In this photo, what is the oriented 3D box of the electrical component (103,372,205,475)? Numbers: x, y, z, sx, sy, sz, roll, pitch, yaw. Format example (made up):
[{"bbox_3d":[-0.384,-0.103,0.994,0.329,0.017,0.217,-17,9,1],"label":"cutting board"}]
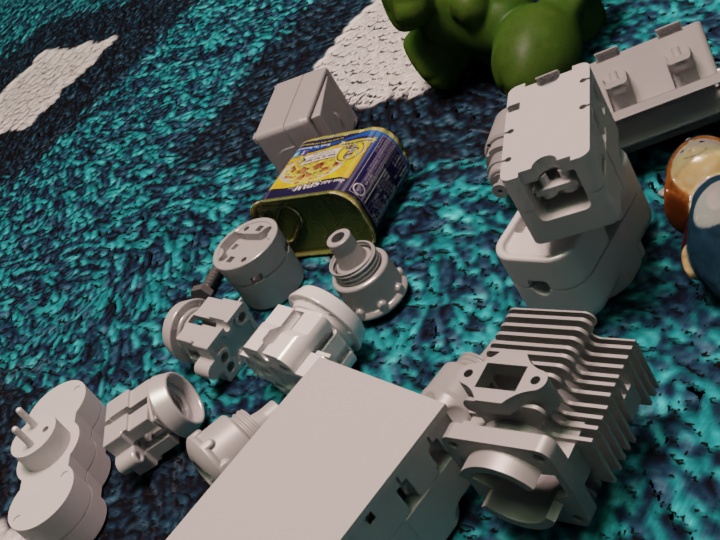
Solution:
[{"bbox_3d":[-0.140,0.101,0.730,0.055,0.048,0.066,-34,32,14],"label":"electrical component"}]

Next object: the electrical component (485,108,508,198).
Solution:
[{"bbox_3d":[0.107,-0.081,0.753,0.040,0.040,0.078,-9,40,33],"label":"electrical component"}]

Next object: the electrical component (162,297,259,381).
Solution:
[{"bbox_3d":[-0.108,0.047,0.772,0.055,0.048,0.066,10,53,38],"label":"electrical component"}]

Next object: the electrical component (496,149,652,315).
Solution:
[{"bbox_3d":[0.130,-0.019,0.637,0.054,0.059,0.095,4,49,44],"label":"electrical component"}]

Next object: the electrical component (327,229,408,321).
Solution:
[{"bbox_3d":[0.000,0.000,0.722,0.048,0.062,0.048,-23,35,17],"label":"electrical component"}]

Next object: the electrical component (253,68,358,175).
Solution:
[{"bbox_3d":[-0.040,-0.126,0.917,0.061,0.061,0.096,-15,37,27],"label":"electrical component"}]

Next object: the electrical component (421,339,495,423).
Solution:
[{"bbox_3d":[0.064,0.066,0.600,0.043,0.043,0.062,13,54,49],"label":"electrical component"}]

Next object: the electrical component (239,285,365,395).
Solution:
[{"bbox_3d":[-0.033,0.048,0.695,0.078,0.058,0.057,12,57,48],"label":"electrical component"}]

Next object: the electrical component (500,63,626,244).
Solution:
[{"bbox_3d":[0.114,-0.062,0.596,0.050,0.055,0.089,-17,37,25],"label":"electrical component"}]

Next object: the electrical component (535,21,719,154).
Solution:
[{"bbox_3d":[0.174,-0.111,0.701,0.121,0.063,0.079,-20,-5,21],"label":"electrical component"}]

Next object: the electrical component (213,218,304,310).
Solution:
[{"bbox_3d":[-0.074,-0.004,0.804,0.055,0.047,0.055,-22,34,16],"label":"electrical component"}]

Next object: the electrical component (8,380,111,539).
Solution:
[{"bbox_3d":[-0.213,0.124,0.736,0.052,0.073,0.138,-27,34,10],"label":"electrical component"}]

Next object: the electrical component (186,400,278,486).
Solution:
[{"bbox_3d":[-0.073,0.107,0.666,0.062,0.048,0.048,-39,33,-19],"label":"electrical component"}]

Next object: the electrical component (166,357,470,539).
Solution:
[{"bbox_3d":[-0.032,0.145,0.564,0.105,0.060,0.186,15,57,50],"label":"electrical component"}]
